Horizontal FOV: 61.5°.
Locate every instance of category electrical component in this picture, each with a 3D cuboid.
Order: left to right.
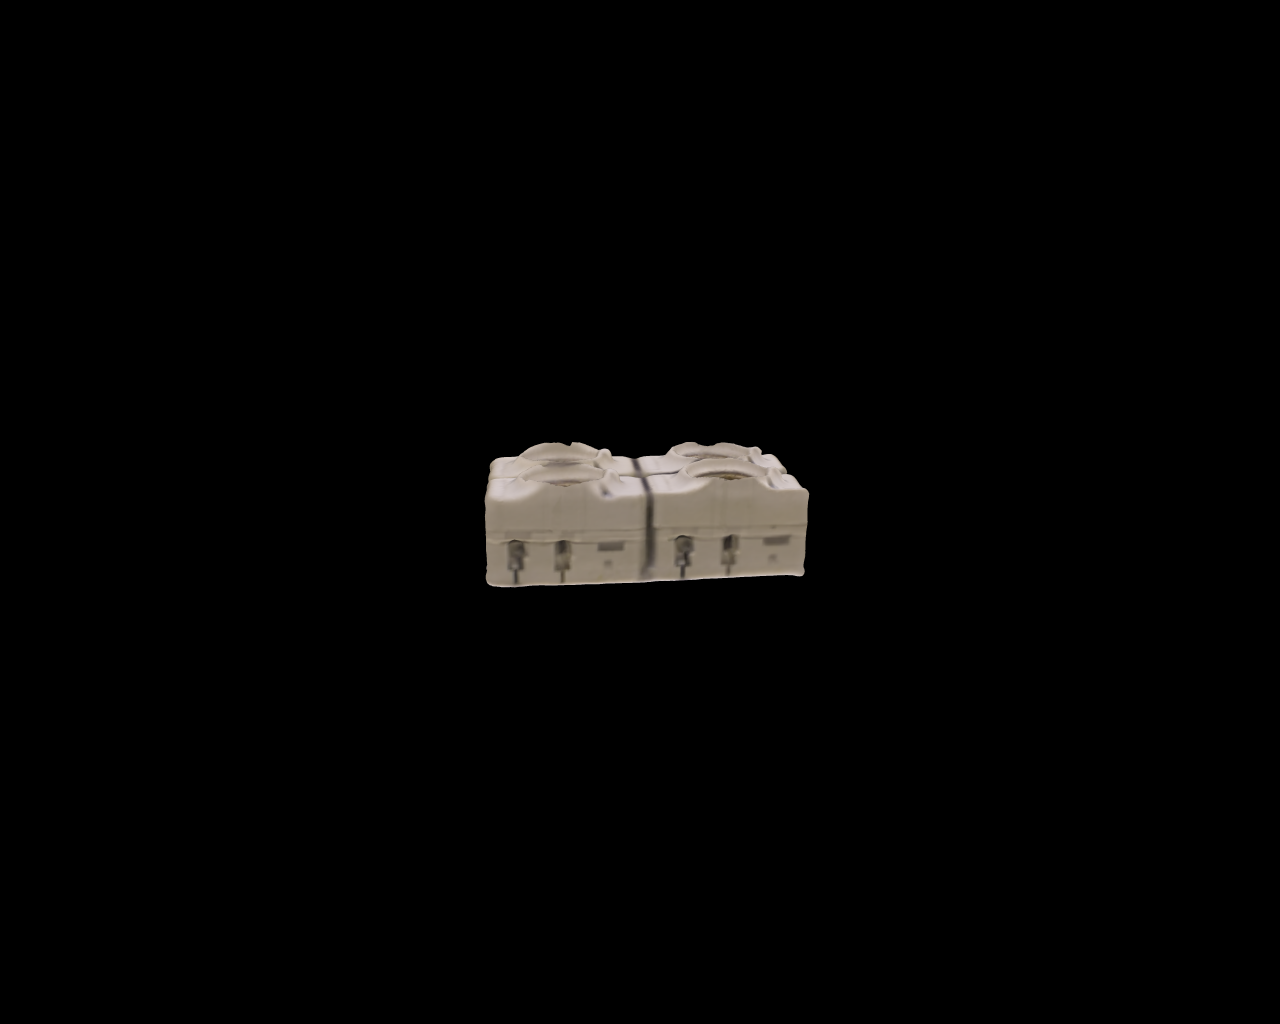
[{"bbox_3d":[0.001,-0.003,0.650,0.186,0.060,0.105,-1,16,-5],"label":"electrical component"}]
